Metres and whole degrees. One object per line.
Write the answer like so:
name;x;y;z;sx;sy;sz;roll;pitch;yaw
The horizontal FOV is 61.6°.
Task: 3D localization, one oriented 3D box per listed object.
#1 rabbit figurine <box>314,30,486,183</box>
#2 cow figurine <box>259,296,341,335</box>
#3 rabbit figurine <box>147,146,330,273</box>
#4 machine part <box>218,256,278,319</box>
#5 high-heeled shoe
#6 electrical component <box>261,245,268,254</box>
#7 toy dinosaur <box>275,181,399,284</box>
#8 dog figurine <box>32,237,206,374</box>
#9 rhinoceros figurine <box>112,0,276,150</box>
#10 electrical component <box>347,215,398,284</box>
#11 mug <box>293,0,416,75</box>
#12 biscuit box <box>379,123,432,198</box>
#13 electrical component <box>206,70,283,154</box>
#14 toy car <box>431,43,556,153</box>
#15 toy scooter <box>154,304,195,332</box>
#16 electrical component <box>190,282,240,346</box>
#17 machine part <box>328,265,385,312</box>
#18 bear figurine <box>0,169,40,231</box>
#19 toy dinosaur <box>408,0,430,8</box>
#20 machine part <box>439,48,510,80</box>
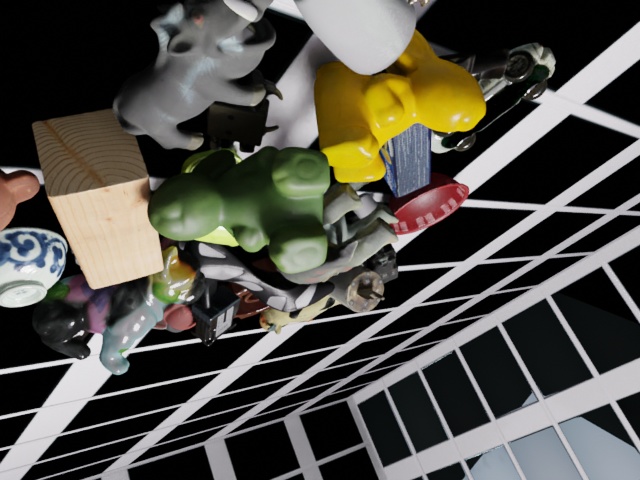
rabbit figurine;0.085;-0.147;0.576;0.173;0.162;0.121;-7;160;16
cow figurine;-0.050;0.147;1.182;0.195;0.085;0.127;-29;163;19
rabbit figurine;-0.089;-0.047;0.552;0.170;0.159;0.121;-3;113;-17
machine part;-0.120;0.090;1.024;0.179;0.056;0.179;-21;158;-9
high-heeled shoe;-0.091;0.038;0.852;0.249;0.086;0.145;-6;117;-20
electrical component;-0.076;0.000;0.913;0.094;0.021;0.063;-9;153;-33
toy dinosaur;0.001;0.003;0.732;0.192;0.131;0.405;-41;177;16
dog figurine;-0.272;0.064;0.752;0.191;0.109;0.219;30;108;-20
rhinoceros figurine;-0.107;-0.162;0.475;0.190;0.073;0.112;-35;144;28
electrical component;0.098;0.021;1.007;0.058;0.115;0.134;-22;157;-3
mug;0.033;-0.214;0.476;0.109;0.081;0.107;-33;147;33
biscuit box;0.117;-0.132;0.763;0.063;0.059;0.202;-26;157;0
electrical component;-0.082;-0.136;0.586;0.078;0.045;0.102;9;149;-3
toy car;0.231;-0.193;0.747;0.202;0.056;0.073;-37;148;26
toy scooter;-0.248;0.096;0.892;0.135;0.075;0.183;-39;150;23
electrical component;-0.174;0.112;0.901;0.075;0.048;0.119;-34;150;-47
machine part;0.036;0.068;0.971;0.079;0.079;0.243;-11;-162;-28
bear figurine;-0.350;-0.026;0.456;0.120;0.132;0.195;-25;152;17
toy dinosaur;0.195;-0.346;0.317;0.198;0.105;0.471;3;141;-41
machine part;0.174;-0.208;0.650;0.139;0.039;0.084;-18;-166;-34
